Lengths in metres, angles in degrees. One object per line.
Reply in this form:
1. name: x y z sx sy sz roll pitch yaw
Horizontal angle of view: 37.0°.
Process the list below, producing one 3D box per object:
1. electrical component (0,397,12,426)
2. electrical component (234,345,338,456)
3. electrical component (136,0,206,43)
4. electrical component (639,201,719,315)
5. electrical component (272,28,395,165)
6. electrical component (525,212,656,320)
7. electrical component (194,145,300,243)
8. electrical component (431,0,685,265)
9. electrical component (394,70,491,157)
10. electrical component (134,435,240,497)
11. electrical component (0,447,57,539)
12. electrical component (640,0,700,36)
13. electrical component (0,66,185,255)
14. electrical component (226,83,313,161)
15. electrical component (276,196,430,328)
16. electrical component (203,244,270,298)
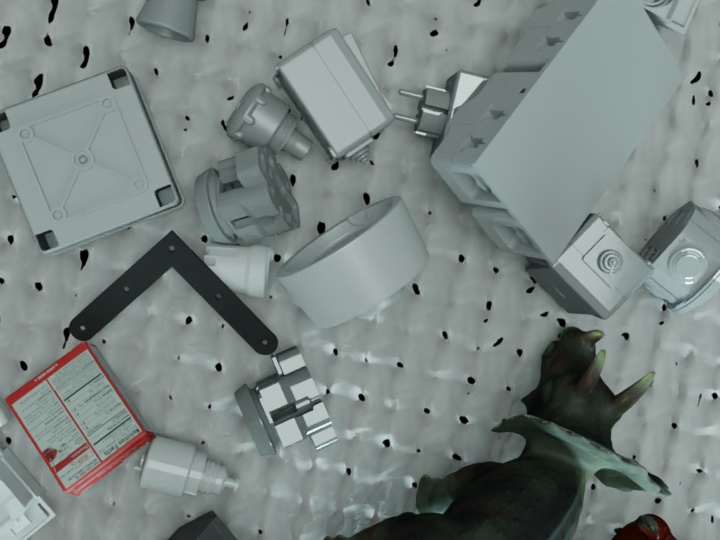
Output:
1. electrical component: -0.303 0.103 0.779 0.078 0.058 0.057 -29 98 -4
2. electrical component: -0.058 0.104 0.806 0.057 0.058 0.078 -24 95 -8
3. electrical component: -0.136 -0.201 0.791 0.045 0.045 0.055 17 89 -7
4. electrical component: 0.252 -0.010 0.824 0.051 0.080 0.080 38 88 -1
5. electrical component: -0.014 -0.124 0.799 0.061 0.062 0.096 -34 95 -4
6. electrical component: 0.170 -0.002 0.806 0.062 0.096 0.061 44 90 -6
7. electrical component: -0.085 -0.052 0.792 0.057 0.078 0.058 -16 54 13
8. electrical component: 0.144 -0.112 0.785 0.186 0.060 0.105 -52 122 -16
9. electrical component: 0.064 -0.117 0.815 0.077 0.047 0.065 13 91 -6
10. electrical component: -0.130 0.151 0.808 0.078 0.040 0.040 16 90 -7
11. electrical component: -0.296 0.190 0.780 0.121 0.063 0.078 -39 96 -3
12. electrical component: 0.232 -0.249 0.820 0.079 0.063 0.121 24 90 -7
13. electrical component: -0.198 -0.079 0.784 0.109 0.056 0.108 -21 94 -5
14. electrical component: -0.065 -0.106 0.804 0.062 0.048 0.048 33 88 -14
15. electrical component: 0.000 0.000 0.785 0.108 0.108 0.060 -33 101 -4
16. electrical component: -0.093 -0.001 0.807 0.046 0.040 0.040 5 92 -1
